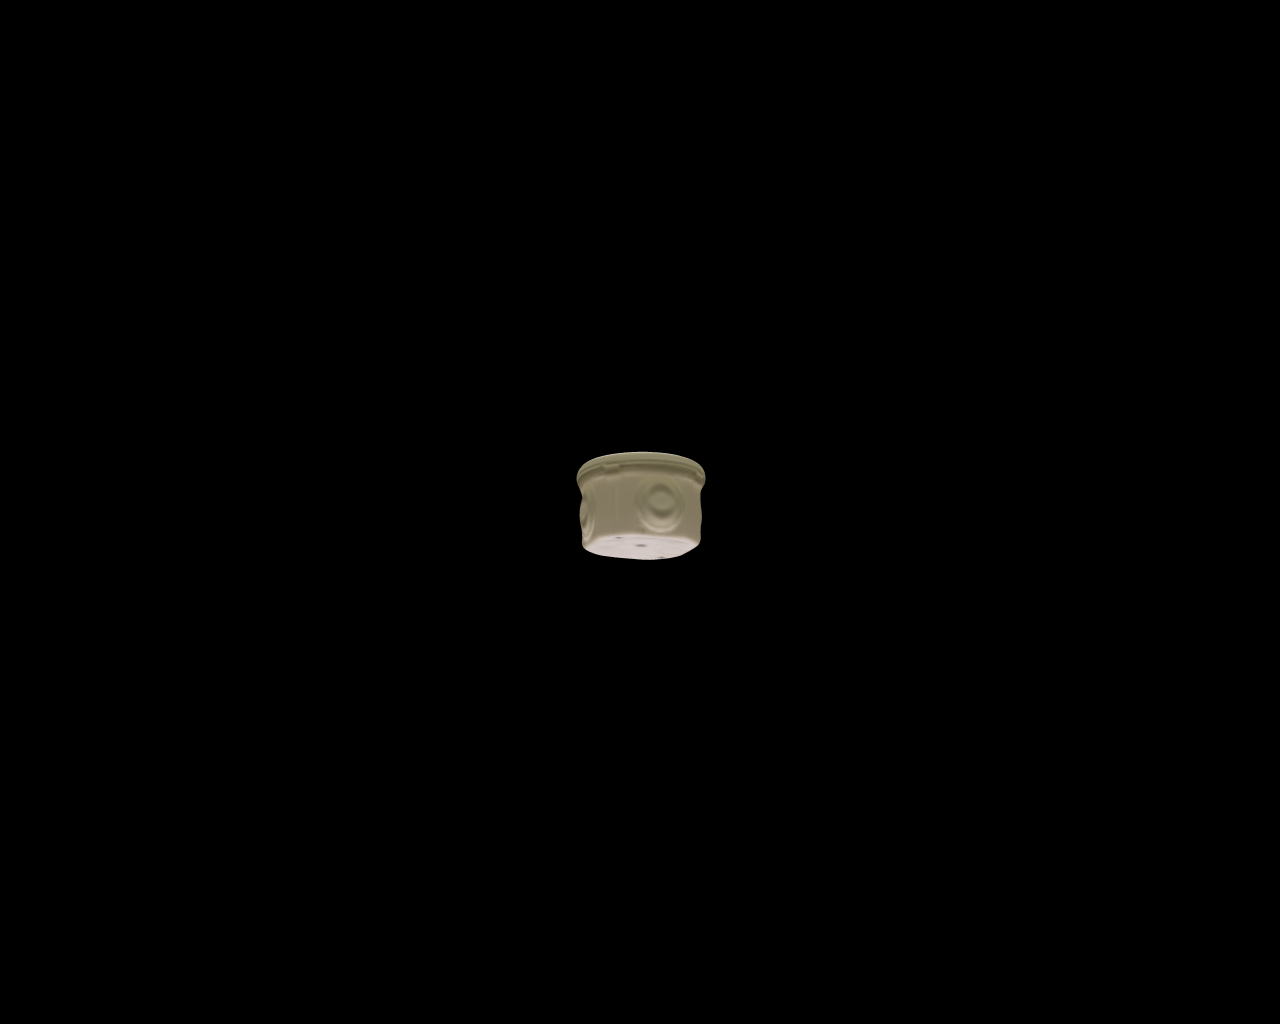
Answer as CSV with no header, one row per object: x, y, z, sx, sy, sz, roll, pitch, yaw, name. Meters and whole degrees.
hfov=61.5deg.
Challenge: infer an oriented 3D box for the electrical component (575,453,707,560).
0.001,-0.003,0.650,0.080,0.051,0.080,0,-14,0,electrical component
